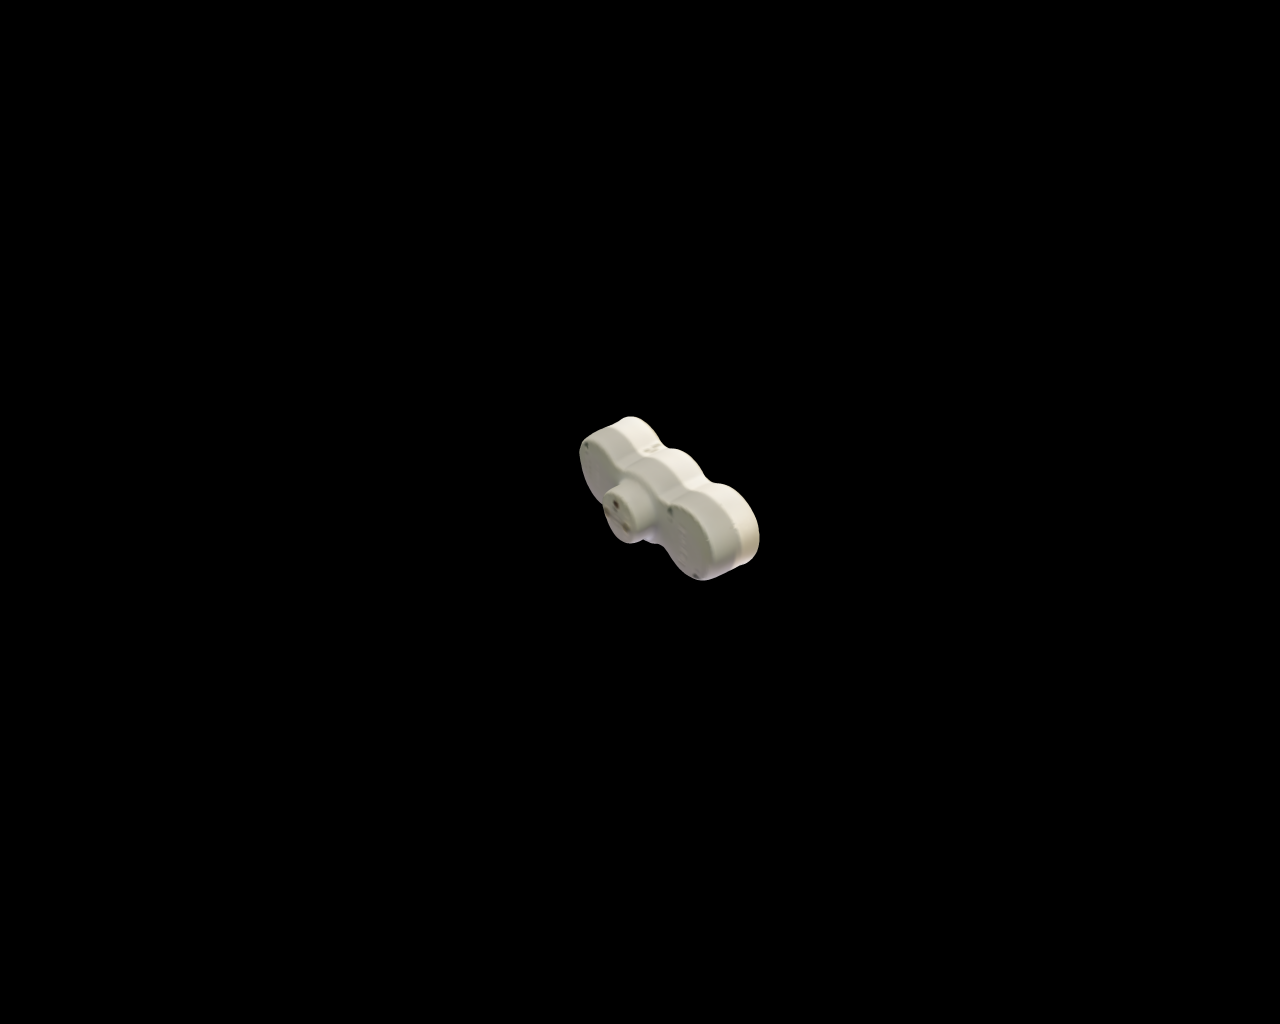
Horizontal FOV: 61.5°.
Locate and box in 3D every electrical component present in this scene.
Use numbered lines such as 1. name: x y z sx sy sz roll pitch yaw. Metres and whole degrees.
1. electrical component: 0.001 -0.003 0.650 0.074 0.052 0.138 -25 45 -28
